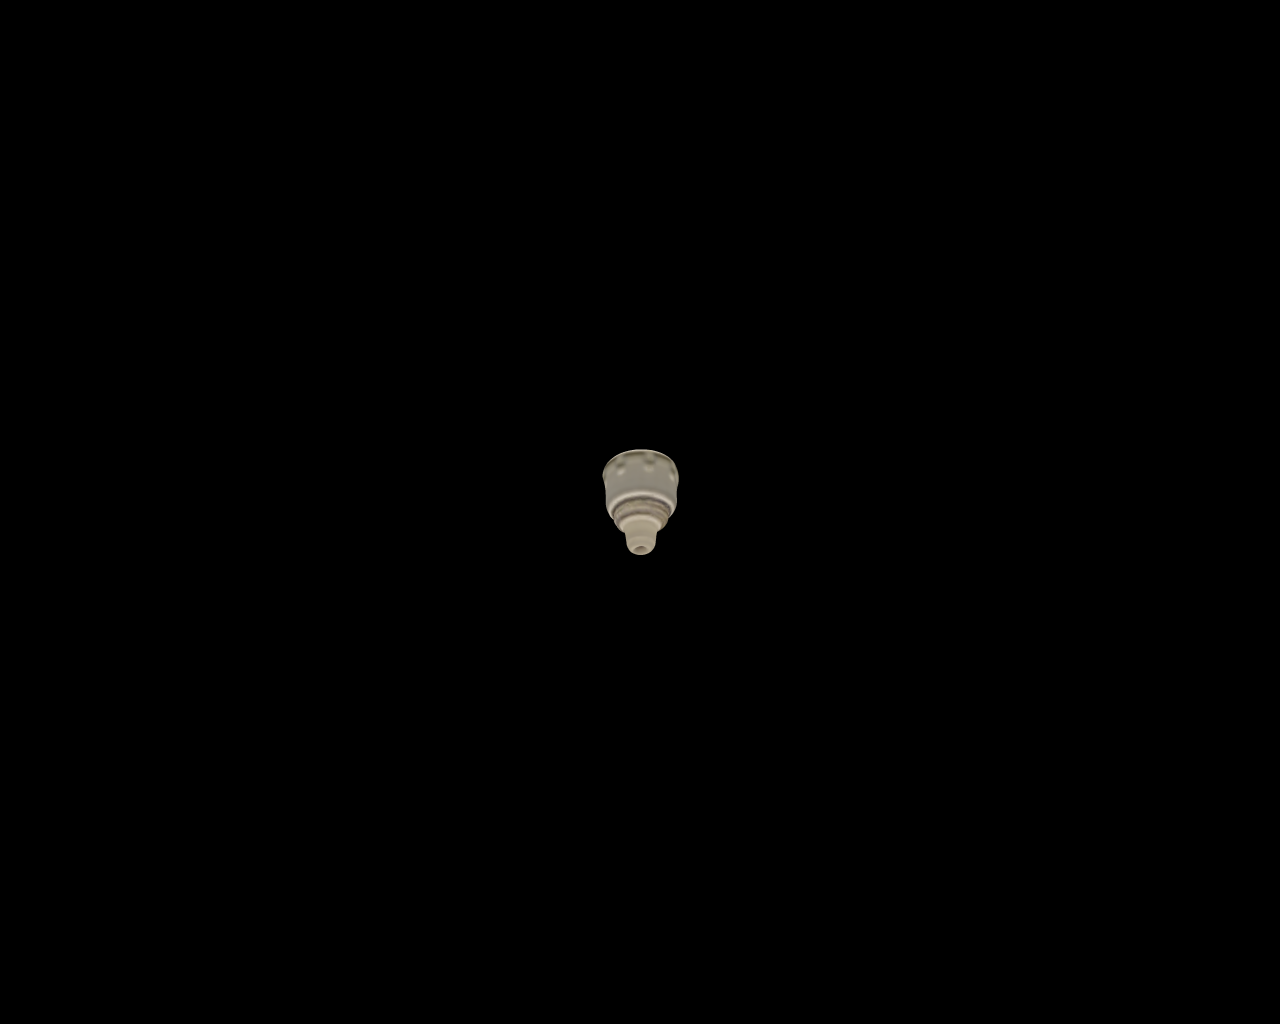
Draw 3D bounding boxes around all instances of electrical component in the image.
[{"bbox_3d":[0.001,-0.003,0.650,0.048,0.062,0.048,0,-32,0],"label":"electrical component"}]
